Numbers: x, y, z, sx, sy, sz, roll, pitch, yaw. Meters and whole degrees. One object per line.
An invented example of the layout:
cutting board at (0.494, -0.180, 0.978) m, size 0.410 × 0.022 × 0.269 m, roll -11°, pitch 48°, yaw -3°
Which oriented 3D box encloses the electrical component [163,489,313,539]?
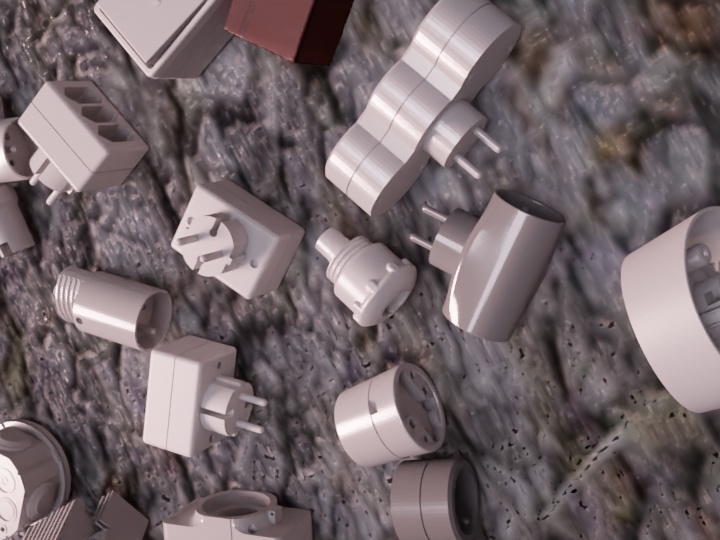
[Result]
electrical component at (-0.080, 0.182, 0.715) m, size 0.089 × 0.050 × 0.055 m, roll 1°, pitch 100°, yaw 24°

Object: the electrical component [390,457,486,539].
electrical component at (0.038, 0.184, 0.662) m, size 0.074 × 0.052 × 0.138 m, roll -7°, pitch 96°, yaw 25°

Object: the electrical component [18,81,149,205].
electrical component at (-0.195, -0.077, 0.722) m, size 0.065 × 0.047 × 0.076 m, roll 48°, pitch 114°, yaw 9°

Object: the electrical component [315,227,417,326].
electrical component at (0.000, 0.000, 0.651) m, size 0.062 × 0.048 × 0.048 m, roll 43°, pitch 113°, yaw 19°

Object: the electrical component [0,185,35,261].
electrical component at (-0.256, -0.032, 0.762) m, size 0.040 × 0.040 × 0.046 m, roll -22°, pitch 96°, yaw 26°

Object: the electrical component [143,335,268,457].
electrical component at (-0.096, 0.087, 0.707) m, size 0.077 × 0.047 × 0.065 m, roll 13°, pitch 104°, yaw 21°

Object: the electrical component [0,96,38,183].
electrical component at (-0.267, -0.099, 0.751) m, size 0.077 × 0.044 × 0.079 m, roll -4°, pitch 98°, yaw 24°

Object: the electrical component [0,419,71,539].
electrical component at (-0.258, 0.154, 0.788) m, size 0.080 × 0.051 × 0.080 m, roll 4°, pitch 101°, yaw 23°

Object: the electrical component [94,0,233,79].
electrical component at (-0.107, -0.170, 0.659) m, size 0.096 × 0.061 × 0.061 m, roll -44°, pitch 81°, yaw 24°

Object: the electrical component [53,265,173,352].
electrical component at (-0.174, 0.024, 0.732) m, size 0.081 × 0.043 × 0.043 m, roll 15°, pitch 105°, yaw 21°

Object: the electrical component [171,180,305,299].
electrical component at (-0.085, -0.017, 0.667) m, size 0.066 × 0.077 × 0.047 m, roll 33°, pitch 111°, yaw 15°

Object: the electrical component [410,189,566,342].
electrical component at (0.066, -0.011, 0.619) m, size 0.079 × 0.044 × 0.077 m, roll 28°, pitch 109°, yaw 17°

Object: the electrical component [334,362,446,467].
electrical component at (0.017, 0.090, 0.654) m, size 0.047 × 0.055 × 0.055 m, roll -24°, pitch 89°, yaw 29°

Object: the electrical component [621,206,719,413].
electrical component at (0.180, 0.021, 0.548) m, size 0.064 × 0.099 × 0.099 m, roll -29°, pitch 87°, yaw 32°

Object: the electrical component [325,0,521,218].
electrical component at (0.047, -0.083, 0.610) m, size 0.074 × 0.052 × 0.138 m, roll 42°, pitch 113°, yaw 12°
